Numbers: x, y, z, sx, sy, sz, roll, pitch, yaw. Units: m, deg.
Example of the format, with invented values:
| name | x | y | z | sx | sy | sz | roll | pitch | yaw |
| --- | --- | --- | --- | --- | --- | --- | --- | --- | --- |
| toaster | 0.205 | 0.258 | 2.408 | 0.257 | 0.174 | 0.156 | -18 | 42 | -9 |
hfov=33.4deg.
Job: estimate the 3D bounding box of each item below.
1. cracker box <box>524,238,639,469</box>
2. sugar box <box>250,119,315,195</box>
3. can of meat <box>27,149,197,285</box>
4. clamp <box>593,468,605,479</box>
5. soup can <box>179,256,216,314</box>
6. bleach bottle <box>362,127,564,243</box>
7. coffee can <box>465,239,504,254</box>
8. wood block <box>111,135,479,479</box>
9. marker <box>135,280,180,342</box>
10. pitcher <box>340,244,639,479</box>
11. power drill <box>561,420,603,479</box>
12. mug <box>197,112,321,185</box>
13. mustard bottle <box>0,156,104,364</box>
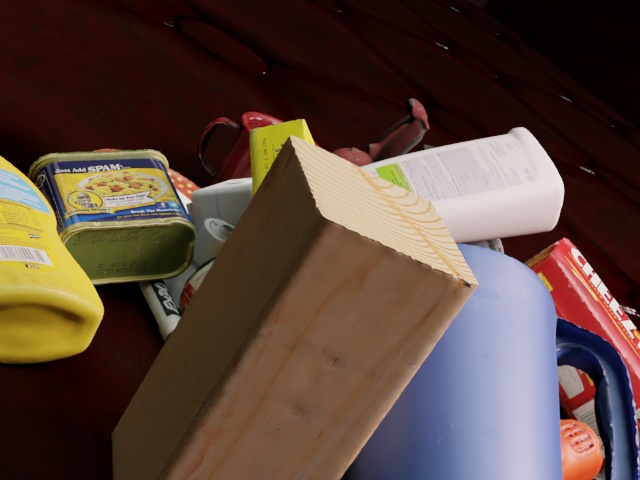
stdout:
| name | x | y | z | sx | sy | sz | roll | pitch | yaw |
| --- | --- | --- | --- | --- | --- | --- | --- | --- | --- |
| cracker box | 0.228 | 0.085 | 0.918 | 0.164 | 0.072 | 0.213 | 56 | 16 | 6 |
| sugar box | -0.005 | 0.001 | 0.773 | 0.176 | 0.048 | 0.093 | 60 | 21 | -59 |
| can of meat | -0.144 | -0.016 | 0.739 | 0.101 | 0.057 | 0.084 | -5 | 39 | -25 |
| clamp | 0.167 | 0.179 | 0.797 | 0.210 | 0.036 | 0.164 | 38 | 25 | 19 |
| soup can | -0.043 | 0.063 | 0.716 | 0.068 | 0.069 | 0.102 | 10 | 30 | -46 |
| bleach bottle | 0.077 | -0.037 | 0.924 | 0.250 | 0.068 | 0.102 | -8 | 42 | -14 |
| coffee can | 0.111 | -0.008 | 1.045 | 0.102 | 0.103 | 0.140 | 24 | 22 | -20 |
| wood block | -0.022 | 0.066 | 0.546 | 0.090 | 0.206 | 0.091 | 24 | 22 | -22 |
| marker | -0.108 | 0.046 | 0.731 | 0.020 | 0.020 | 0.121 | 15 | 27 | -38 |
| pitcher | 0.081 | 0.129 | 0.575 | 0.144 | 0.149 | 0.242 | 40 | 35 | -30 |
| power drill | 0.078 | 0.116 | 0.731 | 0.184 | 0.057 | 0.188 | -10 | 50 | -37 |
| mug | -0.058 | -0.062 | 0.956 | 0.117 | 0.082 | 0.093 | 32 | 21 | -1 |
| mustard bottle | -0.207 | -0.006 | 0.654 | 0.096 | 0.058 | 0.192 | 7 | 32 | -38 |
